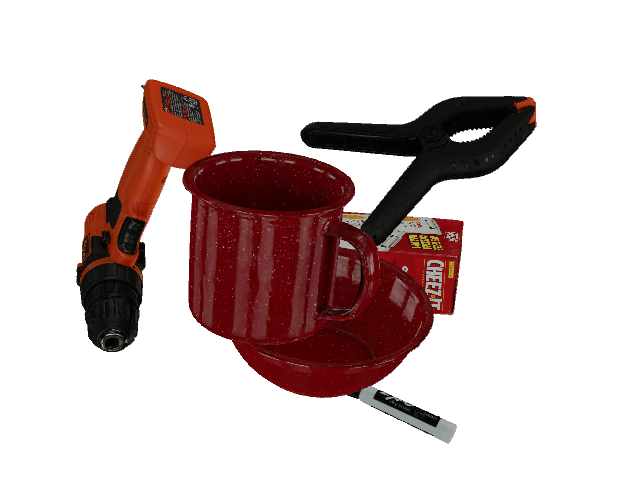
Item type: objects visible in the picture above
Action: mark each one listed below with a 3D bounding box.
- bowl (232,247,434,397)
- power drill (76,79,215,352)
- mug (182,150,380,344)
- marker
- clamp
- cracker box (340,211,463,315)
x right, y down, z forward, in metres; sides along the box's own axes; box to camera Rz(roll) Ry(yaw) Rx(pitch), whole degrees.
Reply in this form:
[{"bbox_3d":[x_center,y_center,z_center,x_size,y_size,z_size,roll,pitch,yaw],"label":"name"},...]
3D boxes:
[{"bbox_3d":[0.000,0.066,0.783,0.162,0.055,0.162,4,30,-2],"label":"bowl"},{"bbox_3d":[-0.149,-0.023,0.875,0.057,0.188,0.184,18,28,-24],"label":"power drill"},{"bbox_3d":[-0.020,0.007,0.583,0.117,0.081,0.093,17,27,24],"label":"mug"},{"bbox_3d":[0.067,0.153,0.986,0.121,0.020,0.020,23,7,17],"label":"marker"},{"bbox_3d":[0.099,-0.074,0.949,0.210,0.164,0.036,-15,-43,-2],"label":"clamp"},{"bbox_3d":[0.042,0.020,1.147,0.214,0.072,0.164,5,15,9],"label":"cracker box"}]
